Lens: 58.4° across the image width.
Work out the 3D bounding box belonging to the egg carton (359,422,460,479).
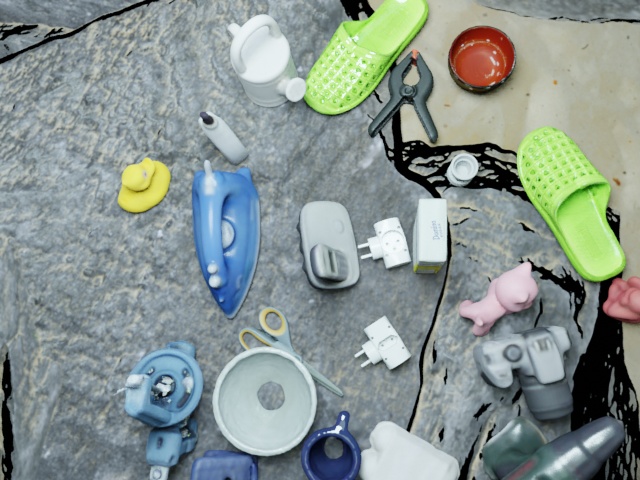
[{"bbox_3d":[0.137,0.361,0.901,0.150,0.069,0.107,27,85,8],"label":"egg carton"}]

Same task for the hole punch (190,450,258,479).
[{"bbox_3d":[-0.150,0.390,0.908,0.101,0.091,0.109,1,82,5],"label":"hole punch"}]

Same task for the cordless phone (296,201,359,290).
[{"bbox_3d":[0.008,0.003,0.901,0.094,0.185,0.147,-13,81,3],"label":"cordless phone"}]

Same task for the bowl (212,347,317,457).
[{"bbox_3d":[-0.084,0.257,0.929,0.167,0.075,0.167,-1,82,4],"label":"bowl"}]

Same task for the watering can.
[{"bbox_3d":[-0.090,-0.298,0.945,0.172,0.194,0.101,24,85,7],"label":"watering can"}]

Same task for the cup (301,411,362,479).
[{"bbox_3d":[0.024,0.322,0.902,0.091,0.095,0.118,16,84,7],"label":"cup"}]

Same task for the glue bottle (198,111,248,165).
[{"bbox_3d":[-0.169,-0.179,0.945,0.037,0.173,0.078,-44,81,-2],"label":"glue bottle"}]

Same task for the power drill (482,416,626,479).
[{"bbox_3d":[0.309,0.321,0.823,0.229,0.208,0.075,-42,81,-2],"label":"power drill"}]

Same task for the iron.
[{"bbox_3d":[-0.163,-0.001,0.937,0.118,0.141,0.258,-5,82,4],"label":"iron"}]

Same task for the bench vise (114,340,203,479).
[{"bbox_3d":[-0.233,0.261,0.867,0.121,0.220,0.207,-16,81,2],"label":"bench vise"}]

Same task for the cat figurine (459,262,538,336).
[{"bbox_3d":[0.288,0.095,0.901,0.128,0.118,0.067,-39,81,-1],"label":"cat figurine"}]

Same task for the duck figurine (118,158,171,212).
[{"bbox_3d":[-0.314,-0.099,0.990,0.077,0.086,0.104,40,87,9],"label":"duck figurine"}]

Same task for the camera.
[{"bbox_3d":[0.329,0.211,0.891,0.143,0.101,0.137,-16,81,2],"label":"camera"}]

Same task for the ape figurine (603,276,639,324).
[{"bbox_3d":[0.490,0.096,0.899,0.078,0.092,0.076,-28,81,0],"label":"ape figurine"}]
